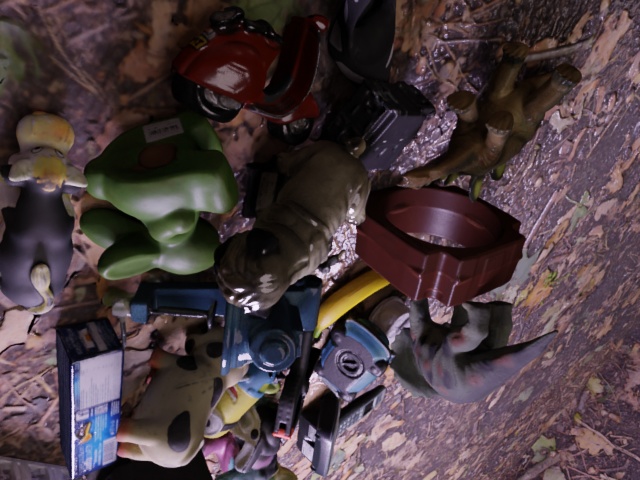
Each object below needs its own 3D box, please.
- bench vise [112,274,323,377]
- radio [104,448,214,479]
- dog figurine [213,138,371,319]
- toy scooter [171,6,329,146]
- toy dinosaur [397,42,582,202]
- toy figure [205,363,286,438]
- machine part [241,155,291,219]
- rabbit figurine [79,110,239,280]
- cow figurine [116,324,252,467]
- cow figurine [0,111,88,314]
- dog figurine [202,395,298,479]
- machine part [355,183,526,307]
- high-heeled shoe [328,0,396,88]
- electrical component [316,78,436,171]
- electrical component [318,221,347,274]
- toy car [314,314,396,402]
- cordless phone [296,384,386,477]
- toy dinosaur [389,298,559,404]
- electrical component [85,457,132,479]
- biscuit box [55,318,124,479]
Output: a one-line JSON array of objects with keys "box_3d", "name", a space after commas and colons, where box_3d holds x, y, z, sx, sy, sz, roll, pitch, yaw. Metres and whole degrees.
[{"box_3d": [-0.114, 0.075, 0.636, 0.241, 0.224, 0.128, 4, 118, -9], "name": "bench vise"}, {"box_3d": [-0.255, 0.383, 0.762, 0.131, 0.073, 0.229, 2, 136, -42], "name": "radio"}, {"box_3d": [-0.019, -0.024, 0.536, 0.190, 0.121, 0.172, -58, 172, -72], "name": "dog figurine"}, {"box_3d": [-0.054, -0.175, 0.536, 0.184, 0.075, 0.135, 8, 116, -48], "name": "toy scooter"}, {"box_3d": [0.270, -0.176, 0.776, 0.471, 0.105, 0.198, -34, 159, -27], "name": "toy dinosaur"}, {"box_3d": [-0.117, 0.214, 0.790, 0.180, 0.082, 0.089, -45, 138, -6], "name": "toy figure"}, {"box_3d": [-0.033, -0.066, 0.672, 0.139, 0.039, 0.084, -10, 120, -34], "name": "machine part"}, {"box_3d": [-0.153, -0.017, 0.542, 0.159, 0.121, 0.170, -25, 141, -17], "name": "rabbit figurine"}, {"box_3d": [-0.156, 0.185, 0.670, 0.127, 0.195, 0.085, 20, 132, -4], "name": "cow figurine"}, {"box_3d": [-0.248, -0.022, 0.470, 0.068, 0.098, 0.167, 1, 121, -35], "name": "cow figurine"}, {"box_3d": [-0.099, 0.351, 0.899, 0.191, 0.109, 0.219, -51, 144, 0], "name": "dog figurine"}, {"box_3d": [0.167, -0.001, 0.770, 0.201, 0.202, 0.087, -16, 129, -33], "name": "machine part"}, {"box_3d": [0.069, -0.226, 0.547, 0.086, 0.145, 0.248, -39, 138, -8], "name": "high-heeled shoe"}, {"box_3d": [0.061, -0.127, 0.653, 0.115, 0.058, 0.134, -15, 154, -49], "name": "electrical component"}, {"box_3d": [-0.002, -0.001, 0.744, 0.078, 0.045, 0.102, -16, 130, -34], "name": "electrical component"}, {"box_3d": [0.067, 0.195, 0.923, 0.103, 0.109, 0.161, -29, 154, -52], "name": "toy car"}, {"box_3d": [0.051, 0.359, 1.055, 0.184, 0.089, 0.146, -21, 133, -33], "name": "cordless phone"}, {"box_3d": [0.207, 0.175, 0.809, 0.131, 0.405, 0.192, 4, 92, -8], "name": "toy dinosaur"}, {"box_3d": [-0.292, 0.302, 0.738, 0.063, 0.021, 0.093, -20, 122, -18], "name": "electrical component"}, {"box_3d": [-0.276, 0.192, 0.644, 0.059, 0.063, 0.202, -10, 128, -37], "name": "biscuit box"}]
